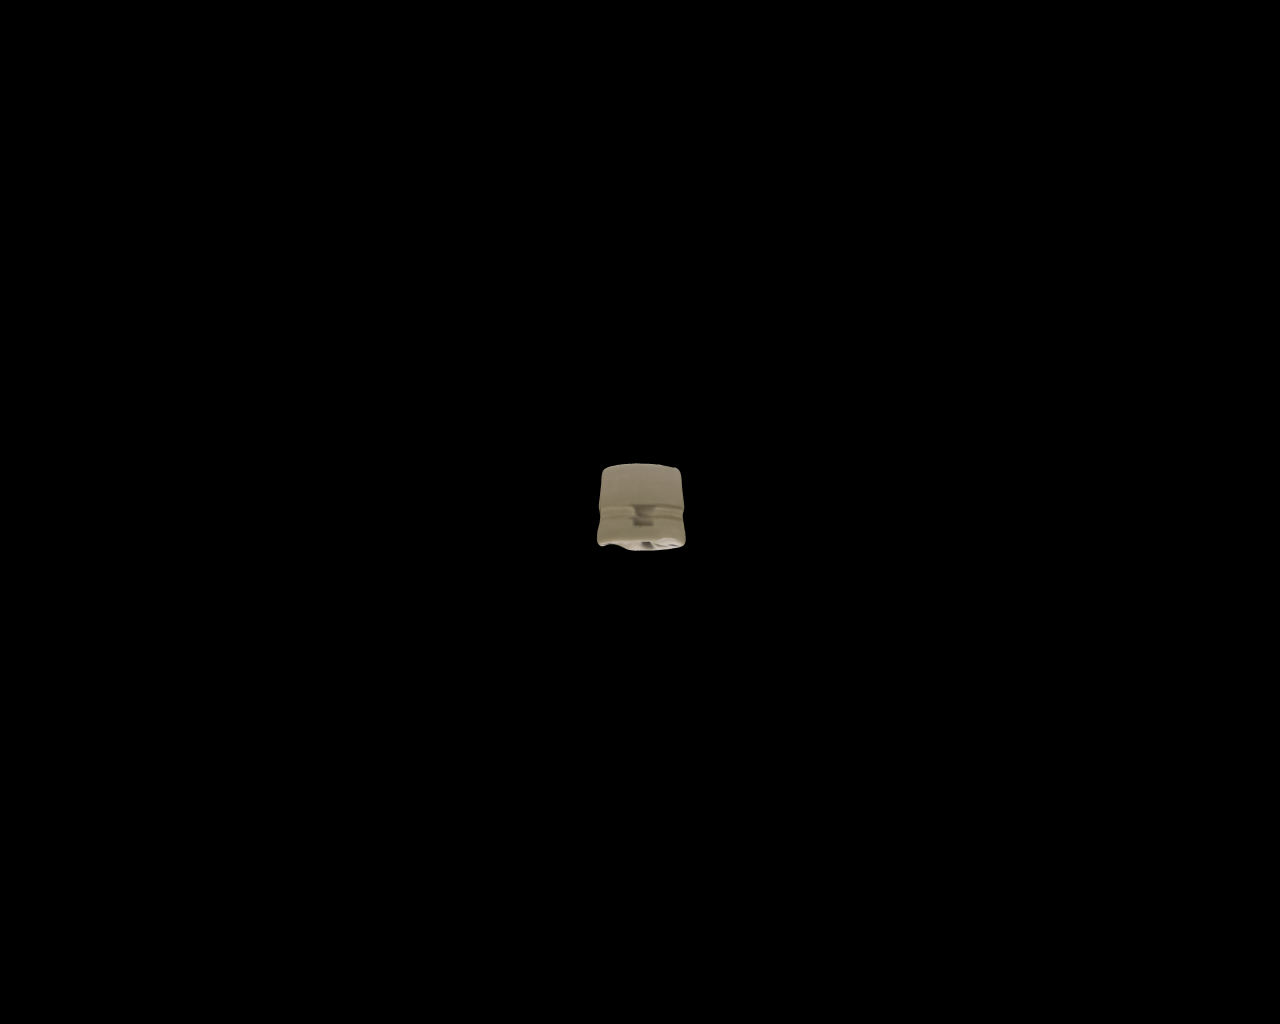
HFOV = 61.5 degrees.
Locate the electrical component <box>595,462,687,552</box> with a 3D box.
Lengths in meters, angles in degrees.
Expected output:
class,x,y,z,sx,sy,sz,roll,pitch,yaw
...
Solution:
class,x,y,z,sx,sy,sz,roll,pitch,yaw
electrical component,0.001,-0.003,0.650,0.055,0.047,0.055,0,-9,0
